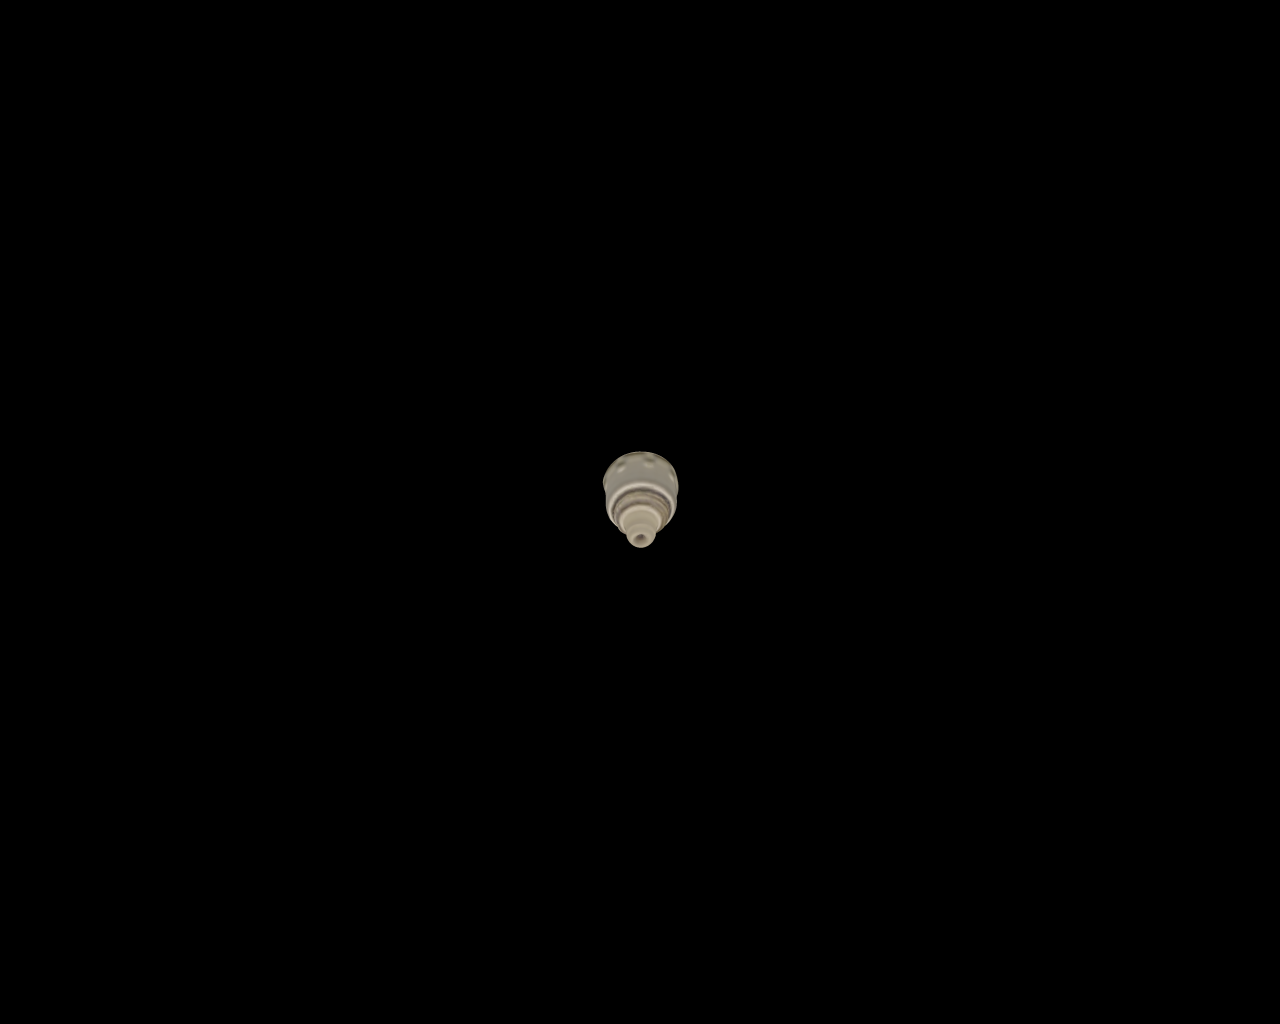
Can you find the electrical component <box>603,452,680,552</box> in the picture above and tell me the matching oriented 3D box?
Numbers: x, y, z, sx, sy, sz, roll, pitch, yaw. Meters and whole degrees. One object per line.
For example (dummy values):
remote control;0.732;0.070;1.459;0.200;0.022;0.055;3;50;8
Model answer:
electrical component;0.001;-0.003;0.650;0.048;0.048;0.062;0;39;0
